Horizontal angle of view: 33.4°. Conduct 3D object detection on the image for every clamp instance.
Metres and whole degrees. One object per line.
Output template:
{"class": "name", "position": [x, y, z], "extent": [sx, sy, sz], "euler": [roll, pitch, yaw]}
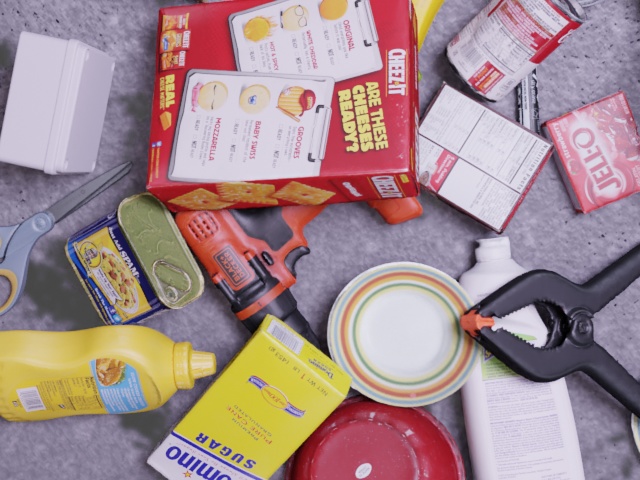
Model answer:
{"class": "clamp", "position": [0.218, 0.084, 0.904], "extent": [0.209, 0.036, 0.164], "euler": [-3, 84, -23]}

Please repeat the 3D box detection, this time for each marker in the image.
{"class": "marker", "position": [0.182, -0.137, 0.938], "extent": [0.020, 0.020, 0.121], "euler": [-3, 94, 0]}

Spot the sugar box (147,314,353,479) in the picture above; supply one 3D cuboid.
{"class": "sugar box", "position": [-0.062, 0.157, 0.922], "extent": [0.093, 0.048, 0.176], "euler": [39, 110, -3]}

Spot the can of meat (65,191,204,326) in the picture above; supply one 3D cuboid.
{"class": "can of meat", "position": [-0.161, 0.022, 0.914], "extent": [0.084, 0.057, 0.102], "euler": [-25, 94, 37]}

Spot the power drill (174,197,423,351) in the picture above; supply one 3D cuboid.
{"class": "power drill", "position": [-0.006, 0.001, 0.930], "extent": [0.187, 0.057, 0.184], "euler": [-36, 97, 2]}

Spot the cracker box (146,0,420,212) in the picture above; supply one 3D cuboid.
{"class": "cracker box", "position": [-0.027, -0.113, 0.872], "extent": [0.214, 0.072, 0.164], "euler": [-3, 73, 13]}

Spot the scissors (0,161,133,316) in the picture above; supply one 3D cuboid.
{"class": "scissors", "position": [-0.247, 0.005, 0.951], "extent": [0.202, 0.016, 0.096], "euler": [-18, 96, 1]}

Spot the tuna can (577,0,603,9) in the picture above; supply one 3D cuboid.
{"class": "tuna can", "position": [0.219, -0.242, 0.923], "extent": [0.086, 0.034, 0.086], "euler": [0, 94, 0]}

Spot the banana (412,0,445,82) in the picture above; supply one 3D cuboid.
{"class": "banana", "position": [0.117, -0.227, 0.916], "extent": [0.070, 0.037, 0.198], "euler": [37, 93, 20]}

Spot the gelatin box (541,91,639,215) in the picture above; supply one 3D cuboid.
{"class": "gelatin box", "position": [0.246, -0.076, 0.937], "extent": [0.073, 0.030, 0.089], "euler": [-23, 93, 2]}

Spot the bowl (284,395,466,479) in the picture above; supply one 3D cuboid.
{"class": "bowl", "position": [0.042, 0.204, 0.912], "extent": [0.162, 0.055, 0.162], "euler": [-5, 67, 11]}

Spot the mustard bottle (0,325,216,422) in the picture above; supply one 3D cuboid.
{"class": "mustard bottle", "position": [-0.186, 0.113, 0.921], "extent": [0.191, 0.058, 0.096], "euler": [-4, 135, 2]}

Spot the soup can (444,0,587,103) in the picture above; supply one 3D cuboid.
{"class": "soup can", "position": [0.162, -0.173, 0.894], "extent": [0.068, 0.068, 0.102], "euler": [45, 118, -3]}

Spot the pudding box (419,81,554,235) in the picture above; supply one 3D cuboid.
{"class": "pudding box", "position": [0.132, -0.071, 0.923], "extent": [0.113, 0.039, 0.090], "euler": [32, 93, 10]}

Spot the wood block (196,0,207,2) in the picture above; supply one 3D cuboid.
{"class": "wood block", "position": [-0.181, -0.280, 0.892], "extent": [0.206, 0.091, 0.090], "euler": [20, 94, -2]}

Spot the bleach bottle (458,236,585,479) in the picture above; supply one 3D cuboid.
{"class": "bleach bottle", "position": [0.174, 0.121, 0.937], "extent": [0.102, 0.068, 0.251], "euler": [-7, 91, -7]}
